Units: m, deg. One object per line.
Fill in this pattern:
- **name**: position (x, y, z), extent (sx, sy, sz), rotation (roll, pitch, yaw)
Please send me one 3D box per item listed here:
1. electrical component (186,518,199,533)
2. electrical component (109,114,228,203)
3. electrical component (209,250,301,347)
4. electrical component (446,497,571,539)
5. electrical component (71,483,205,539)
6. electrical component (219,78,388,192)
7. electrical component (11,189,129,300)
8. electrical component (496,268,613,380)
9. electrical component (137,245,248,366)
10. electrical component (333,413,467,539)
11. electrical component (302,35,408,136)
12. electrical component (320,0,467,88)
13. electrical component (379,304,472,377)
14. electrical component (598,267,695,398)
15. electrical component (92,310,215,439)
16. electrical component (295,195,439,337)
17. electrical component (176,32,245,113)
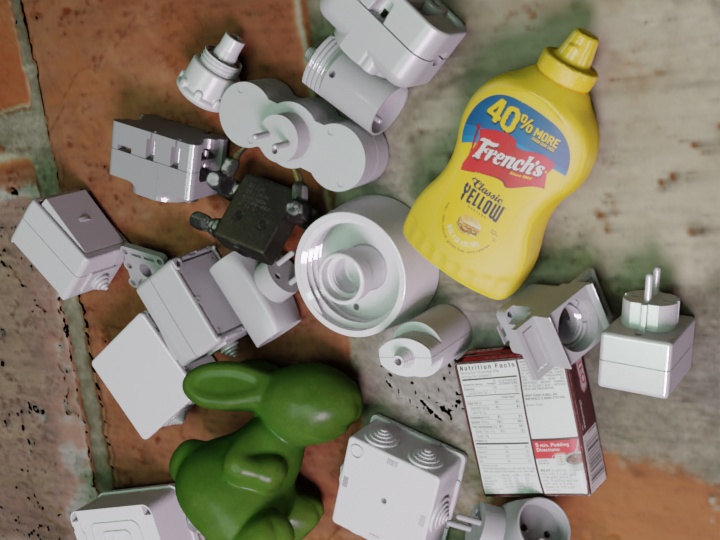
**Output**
- **electrical component**: position (-0.124, 0.220, 0.979), extent (0.062, 0.048, 0.048), rotation (8, 108, 22)
- **electrical component**: position (-0.163, -0.092, 0.911), extent (0.089, 0.050, 0.055), rotation (19, 112, 25)
- **electrical component**: position (-0.076, 0.012, 0.892), extent (0.079, 0.043, 0.077), rotation (-36, 84, 33)
- **electrical component**: position (0.105, 0.197, 0.807), extent (0.079, 0.043, 0.077), rotation (18, 149, -11)
- **electrical component**: position (-0.211, 0.251, 1.031), extent (0.113, 0.057, 0.078), rotation (-13, 97, 33)
- **electrical component**: position (-0.053, -0.103, 0.828), extent (0.138, 0.074, 0.052), rotation (27, 116, 22)
- **electrical component**: position (-0.257, -0.023, 0.979), extent (0.096, 0.062, 0.061), rotation (46, 121, 12)
- **electrical component**: position (0.134, 0.037, 0.756), extent (0.064, 0.081, 0.042), rotation (4, 123, 58)
- **electrical component**: position (-0.138, 0.038, 0.925), extent (0.061, 0.062, 0.096), rotation (-35, 85, 33)
- **electrical component**: position (0.030, 0.178, 0.872), extent (0.100, 0.048, 0.099), rotation (22, 114, 24)
- **electrical component**: position (-0.008, -0.142, 0.809), extent (0.081, 0.043, 0.043), rotation (39, 120, 16)
- **electrical component**: position (0.021, -0.179, 0.775), extent (0.095, 0.054, 0.059), rotation (47, 121, 12)
- **electrical component**: position (0.048, 0.057, 0.808), extent (0.043, 0.081, 0.043), rotation (9, 108, 29)
- **electrical component**: position (0.195, 0.037, 0.724), extent (0.047, 0.066, 0.076), rotation (9, 108, 29)
- **electrical component**: position (-0.181, 0.090, 0.973), extent (0.100, 0.048, 0.099), rotation (-41, 81, 32)
- **electrical component**: position (0.000, 0.000, 0.833), extent (0.108, 0.060, 0.108), rotation (9, 108, 29)
- **electrical component**: position (-0.115, -0.162, 0.868), extent (0.048, 0.048, 0.062), rotation (42, 114, 15)
